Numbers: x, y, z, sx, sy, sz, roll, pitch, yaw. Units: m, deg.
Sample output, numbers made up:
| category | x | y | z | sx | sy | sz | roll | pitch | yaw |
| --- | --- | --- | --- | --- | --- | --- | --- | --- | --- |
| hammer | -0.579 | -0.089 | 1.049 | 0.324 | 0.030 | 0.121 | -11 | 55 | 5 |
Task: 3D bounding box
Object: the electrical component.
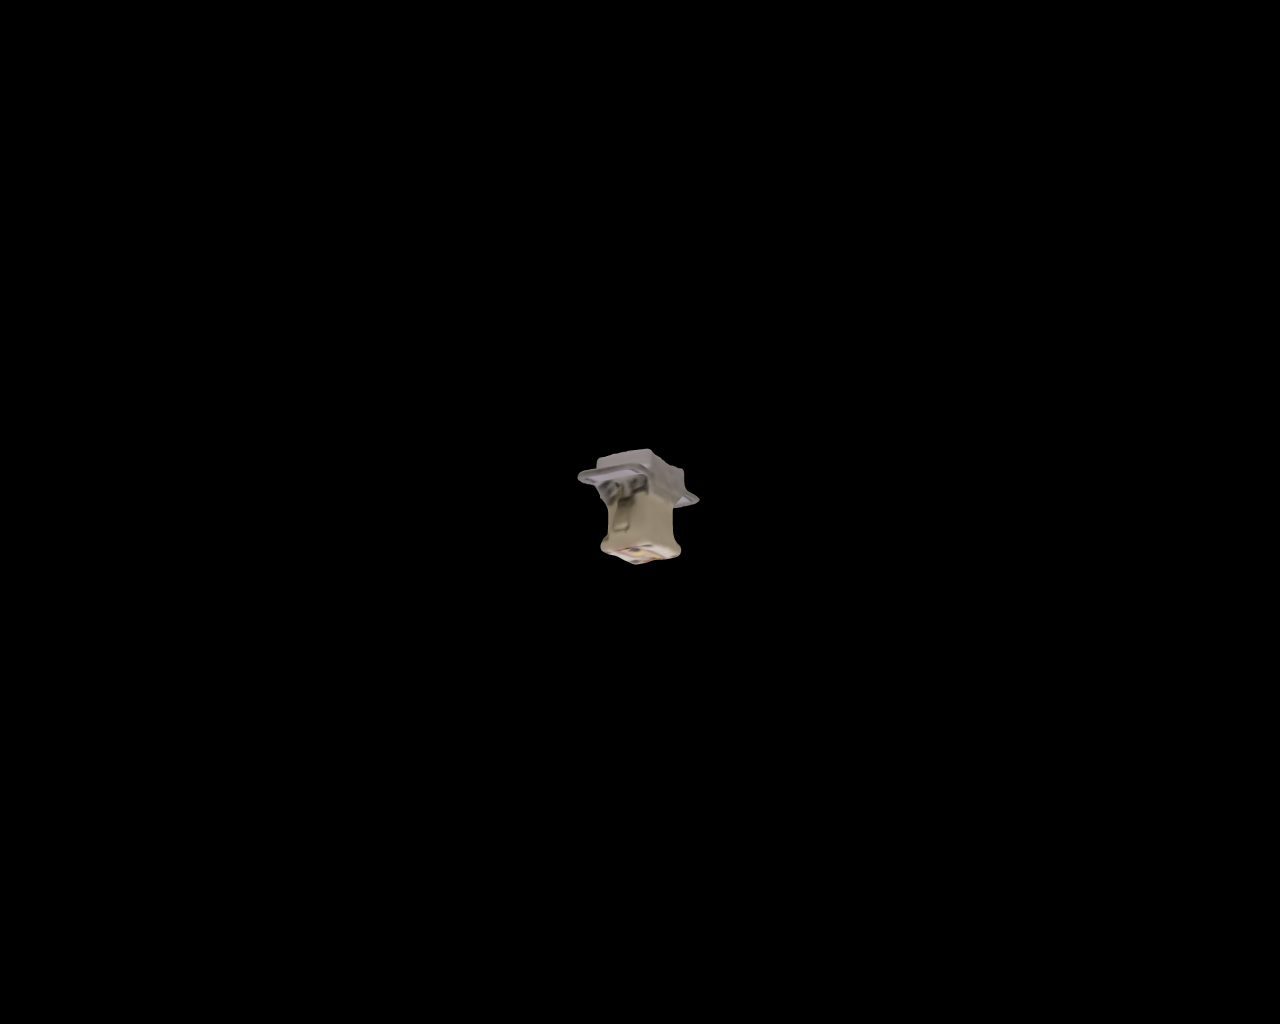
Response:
| category | x | y | z | sx | sy | sz | roll | pitch | yaw |
| --- | --- | --- | --- | --- | --- | --- | --- | --- | --- |
| electrical component | 0.001 | -0.003 | 0.650 | 0.042 | 0.064 | 0.081 | -11 | -21 | 30 |
